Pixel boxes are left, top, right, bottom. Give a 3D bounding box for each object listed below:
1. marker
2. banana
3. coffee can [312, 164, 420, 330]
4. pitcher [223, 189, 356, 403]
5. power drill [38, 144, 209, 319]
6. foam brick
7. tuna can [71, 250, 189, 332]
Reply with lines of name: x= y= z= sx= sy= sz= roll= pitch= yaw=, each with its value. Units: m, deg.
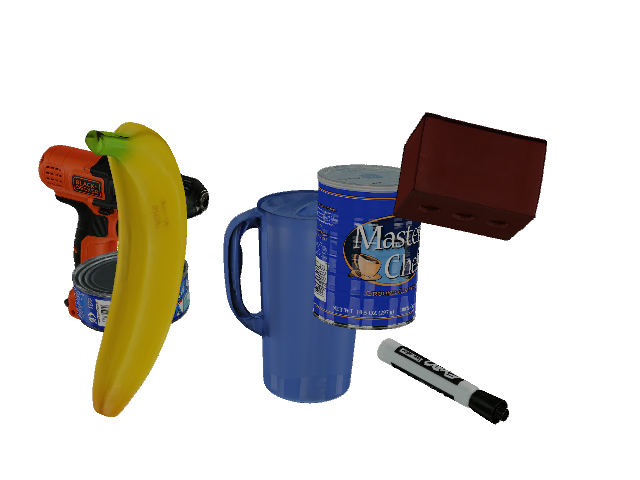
marker: x=0.091 y=0.105 z=0.800 sx=0.020 sy=0.020 sz=0.121 roll=0 pitch=19 yaw=-45
banana: x=-0.102 y=0.010 z=0.580 sx=0.037 sy=0.198 sz=0.069 roll=31 pitch=44 yaw=29
coffee can: x=0.046 y=0.004 z=1.034 sx=0.103 sy=0.140 sz=0.103 roll=2 pitch=14 yaw=-1
pitcher: x=-0.023 y=0.067 z=1.279 sx=0.149 sy=0.243 sz=0.144 roll=10 pitch=18 yaw=24
power drill: x=-0.194 y=0.002 z=1.075 sx=0.185 sy=0.188 sz=0.057 roll=15 pitch=29 yaw=22
foam brick: x=0.090 y=-0.037 z=0.648 sx=0.078 sy=0.051 sz=0.053 roll=12 pitch=-19 yaw=-6
tuna can: x=-0.141 y=0.037 z=0.798 sx=0.086 sy=0.034 sz=0.086 roll=-2 pitch=22 yaw=0
